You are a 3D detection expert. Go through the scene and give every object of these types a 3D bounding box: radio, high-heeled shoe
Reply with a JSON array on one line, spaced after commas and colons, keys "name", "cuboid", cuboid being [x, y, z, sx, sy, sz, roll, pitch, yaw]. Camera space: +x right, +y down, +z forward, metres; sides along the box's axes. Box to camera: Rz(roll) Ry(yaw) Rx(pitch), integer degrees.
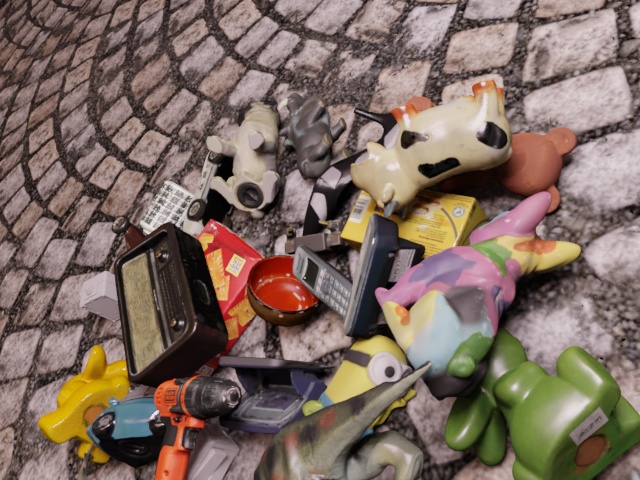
[{"name": "radio", "cuboid": [-0.226, 0.091, 0.798, 0.131, 0.073, 0.230, -36, 51, 13]}, {"name": "high-heeled shoe", "cuboid": [0.077, -0.088, 0.820, 0.145, 0.086, 0.248, 26, 100, 8]}]

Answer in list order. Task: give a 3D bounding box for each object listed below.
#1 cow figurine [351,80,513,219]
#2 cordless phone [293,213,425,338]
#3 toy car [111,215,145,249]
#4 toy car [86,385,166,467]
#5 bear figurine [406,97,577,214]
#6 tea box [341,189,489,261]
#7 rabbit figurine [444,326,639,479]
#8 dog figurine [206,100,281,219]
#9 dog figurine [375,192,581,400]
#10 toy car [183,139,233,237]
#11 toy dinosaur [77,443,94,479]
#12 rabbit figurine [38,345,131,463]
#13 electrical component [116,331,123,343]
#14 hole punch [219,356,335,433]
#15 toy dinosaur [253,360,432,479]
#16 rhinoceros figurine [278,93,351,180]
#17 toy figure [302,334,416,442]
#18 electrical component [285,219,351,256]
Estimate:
[{"name": "cow figurine", "cuboid": [0.128, -0.099, 0.639, 0.195, 0.085, 0.127, -13, 84, 25]}, {"name": "cordless phone", "cuboid": [0.032, 0.025, 0.692, 0.184, 0.089, 0.146, 33, 118, 46]}, {"name": "toy car", "cuboid": [-0.323, 0.024, 0.988, 0.053, 0.089, 0.202, -49, 49, -5]}, {"name": "toy car", "cuboid": [-0.251, 0.262, 0.794, 0.162, 0.109, 0.103, -15, 38, 16]}, {"name": "bear figurine", "cuboid": [0.207, -0.106, 0.688, 0.196, 0.132, 0.120, 26, 106, 45]}, {"name": "tea box", "cuboid": [0.125, -0.015, 0.723, 0.170, 0.068, 0.098, 18, 76, 39]}, {"name": "rabbit figurine", "cuboid": [0.208, 0.167, 0.553, 0.159, 0.121, 0.170, -51, 30, 6]}, {"name": "dog figurine", "cuboid": [-0.107, -0.147, 0.959, 0.121, 0.172, 0.190, 7, 28, 10]}, {"name": "dog figurine", "cuboid": [0.174, 0.047, 0.559, 0.219, 0.108, 0.191, -36, 12, 5]}, {"name": "toy car", "cuboid": [-0.185, -0.088, 0.969, 0.056, 0.073, 0.201, -9, 59, 45]}, {"name": "toy dinosaur", "cuboid": [-0.257, 0.487, 0.666, 0.198, 0.105, 0.472, -41, 57, -3]}, {"name": "rabbit figurine", "cuboid": [-0.383, 0.257, 0.881, 0.173, 0.121, 0.162, -6, 56, 53]}, {"name": "electrical component", "cuboid": [-0.323, 0.155, 0.955, 0.094, 0.021, 0.063, -7, 60, 31]}, {"name": "hole punch", "cuboid": [-0.061, 0.196, 0.696, 0.142, 0.115, 0.092, -10, 74, 34]}, {"name": "toy dinosaur", "cuboid": [-0.018, 0.273, 0.556, 0.192, 0.131, 0.404, 21, 96, 30]}, {"name": "rhinoceros figurine", "cuboid": [-0.016, -0.182, 0.921, 0.112, 0.073, 0.190, -34, 51, 27]}, {"name": "toy figure", "cuboid": [0.037, 0.196, 0.650, 0.089, 0.082, 0.180, 36, 89, 41]}, {"name": "electrical component", "cuboid": [-0.002, -0.002, 0.790, 0.102, 0.078, 0.045, -11, 82, 34]}]
